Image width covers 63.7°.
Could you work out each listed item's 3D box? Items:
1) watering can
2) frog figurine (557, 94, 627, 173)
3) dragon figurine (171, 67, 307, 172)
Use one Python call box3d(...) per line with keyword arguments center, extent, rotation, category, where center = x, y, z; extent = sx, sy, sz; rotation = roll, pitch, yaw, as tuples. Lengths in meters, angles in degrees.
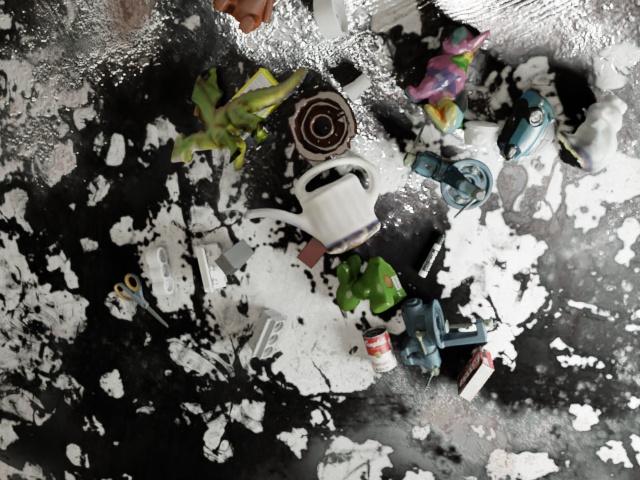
box3d(center=(0.004, -0.064, 1.281), extent=(0.348, 0.104, 0.224), rotation=(-28, 92, -1), category="watering can")
box3d(center=(0.608, -0.228, 1.115), extent=(0.159, 0.125, 0.135), rotation=(-37, 125, 9), category="frog figurine")
box3d(center=(-0.227, -0.325, 1.264), extent=(0.244, 0.123, 0.405), rotation=(46, 109, 11), category="dragon figurine")
